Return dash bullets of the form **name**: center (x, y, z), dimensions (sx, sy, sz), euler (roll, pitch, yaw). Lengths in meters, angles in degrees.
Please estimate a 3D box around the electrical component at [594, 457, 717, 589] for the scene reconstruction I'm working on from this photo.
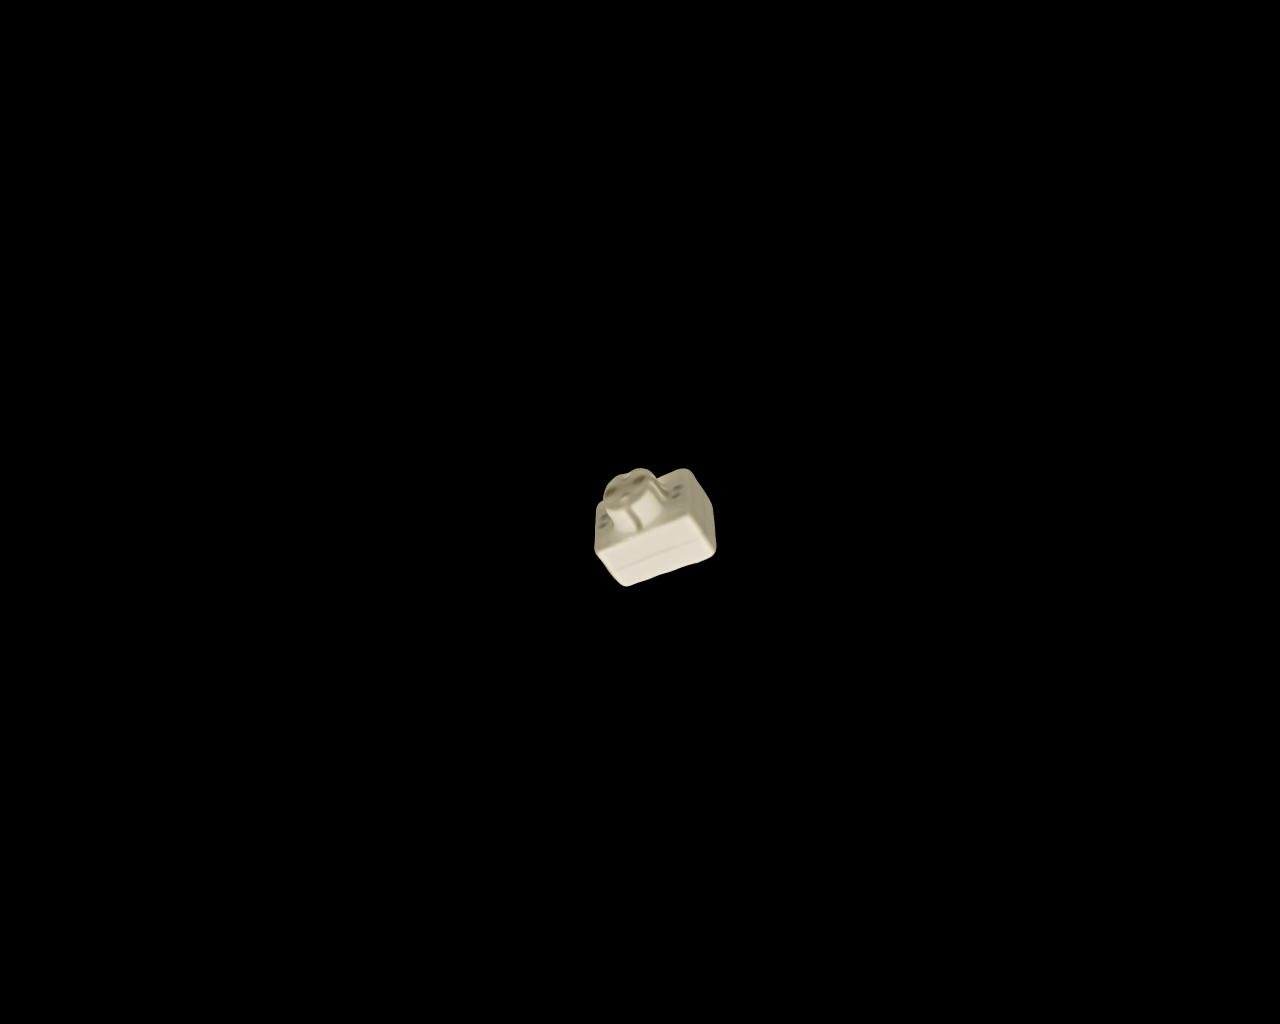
- **electrical component**: center (0.001, -0.003, 0.650), dimensions (0.065, 0.076, 0.047), euler (-22, 38, 18)
